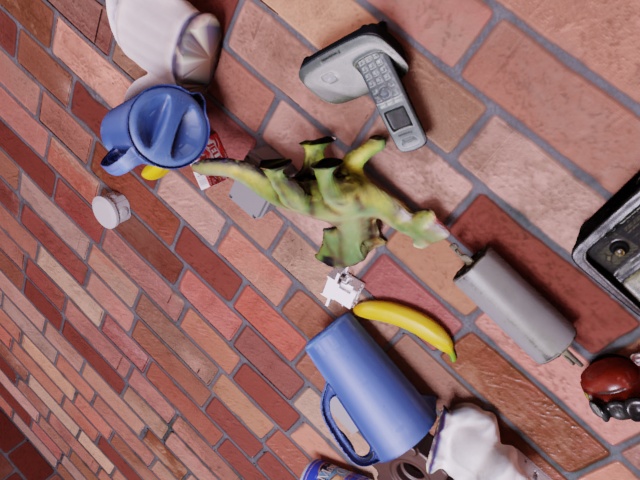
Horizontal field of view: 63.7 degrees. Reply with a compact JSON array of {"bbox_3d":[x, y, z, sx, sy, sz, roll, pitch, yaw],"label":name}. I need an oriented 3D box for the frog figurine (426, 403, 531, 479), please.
[{"bbox_3d":[0.268,0.353,0.855,0.160,0.139,0.121,17,-17,18],"label":"frog figurine"}]

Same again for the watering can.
[{"bbox_3d":[-0.281,-0.325,0.905,0.225,0.106,0.339,34,-37,12],"label":"watering can"}]

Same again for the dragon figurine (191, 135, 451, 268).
[{"bbox_3d":[0.003,-0.042,0.831,0.410,0.238,0.125,1,36,25],"label":"dragon figurine"}]
